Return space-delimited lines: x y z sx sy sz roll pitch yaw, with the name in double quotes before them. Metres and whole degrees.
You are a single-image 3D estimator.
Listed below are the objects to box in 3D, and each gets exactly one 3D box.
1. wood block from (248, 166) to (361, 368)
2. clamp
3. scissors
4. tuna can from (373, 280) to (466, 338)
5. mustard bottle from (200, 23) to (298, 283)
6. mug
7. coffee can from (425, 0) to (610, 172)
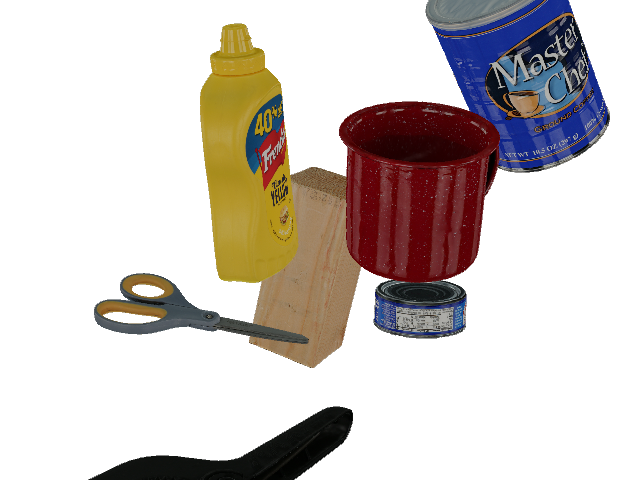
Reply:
"wood block" -0.008 0.029 1.249 0.090 0.206 0.090 20 20 18
"clamp" -0.048 0.139 0.572 0.209 0.036 0.165 0 19 -13
"scissors" -0.114 0.065 1.024 0.201 0.016 0.096 3 33 -5
"tuna can" 0.092 0.061 0.984 0.086 0.034 0.086 1 13 0
"mustard bottle" -0.057 -0.071 0.825 0.058 0.192 0.096 4 24 21
"mug" 0.065 -0.032 0.644 0.117 0.081 0.093 -25 38 -38
"coffee can" 0.155 -0.139 0.831 0.103 0.140 0.103 -21 32 14
